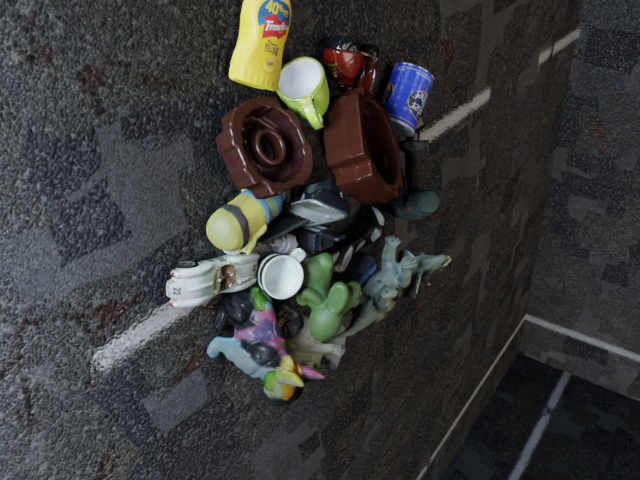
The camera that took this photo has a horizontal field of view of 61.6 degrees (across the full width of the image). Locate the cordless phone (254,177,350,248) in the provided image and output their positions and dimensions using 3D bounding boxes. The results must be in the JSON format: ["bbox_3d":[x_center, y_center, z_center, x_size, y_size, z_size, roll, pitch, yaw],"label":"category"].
[{"bbox_3d":[-0.048,-0.039,1.022,0.184,0.147,0.088,-34,106,-38],"label":"cordless phone"}]

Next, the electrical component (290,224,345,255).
[{"bbox_3d":[-0.002,-0.003,1.127,0.075,0.119,0.047,-26,127,-50],"label":"electrical component"}]

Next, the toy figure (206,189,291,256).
[{"bbox_3d":[-0.128,-0.051,0.956,0.180,0.082,0.089,-46,138,-28],"label":"toy figure"}]

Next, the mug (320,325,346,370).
[{"bbox_3d":[0.028,0.267,1.350,0.107,0.081,0.109,-61,142,-30],"label":"mug"}]

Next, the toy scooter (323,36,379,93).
[{"bbox_3d":[0.063,-0.335,1.093,0.184,0.075,0.135,-16,121,-57],"label":"toy scooter"}]

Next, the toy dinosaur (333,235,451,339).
[{"bbox_3d":[0.153,0.134,1.321,0.405,0.131,0.192,-41,146,-26],"label":"toy dinosaur"}]

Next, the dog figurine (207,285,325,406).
[{"bbox_3d":[-0.092,0.201,1.015,0.108,0.219,0.191,7,101,-60],"label":"dog figurine"}]

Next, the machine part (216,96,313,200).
[{"bbox_3d":[-0.093,-0.155,0.916,0.179,0.056,0.179,13,70,-42],"label":"machine part"}]

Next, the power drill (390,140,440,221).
[{"bbox_3d":[0.223,-0.150,1.365,0.086,0.232,0.207,-1,97,-14],"label":"power drill"}]

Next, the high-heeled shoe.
[{"bbox_3d":[0.070,-0.016,1.288,0.145,0.086,0.248,29,68,-35],"label":"high-heeled shoe"}]

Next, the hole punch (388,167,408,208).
[{"bbox_3d":[0.156,-0.153,1.290,0.092,0.116,0.142,-59,147,-31],"label":"hole punch"}]

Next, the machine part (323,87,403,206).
[{"bbox_3d":[0.087,-0.183,1.075,0.201,0.087,0.201,27,54,-57],"label":"machine part"}]

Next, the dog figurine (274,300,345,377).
[{"bbox_3d":[-0.064,0.228,1.206,0.190,0.121,0.172,25,109,-30],"label":"dog figurine"}]

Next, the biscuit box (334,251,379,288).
[{"bbox_3d":[0.070,0.113,1.345,0.203,0.063,0.059,-43,140,-35],"label":"biscuit box"}]

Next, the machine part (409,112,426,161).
[{"bbox_3d":[0.257,-0.271,1.441,0.084,0.039,0.138,-46,139,-46],"label":"machine part"}]

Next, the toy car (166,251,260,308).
[{"bbox_3d":[-0.186,0.065,0.953,0.201,0.056,0.073,-17,120,-52],"label":"toy car"}]

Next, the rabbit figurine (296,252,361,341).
[{"bbox_3d":[0.008,0.121,1.126,0.121,0.159,0.170,-1,70,-61],"label":"rabbit figurine"}]
